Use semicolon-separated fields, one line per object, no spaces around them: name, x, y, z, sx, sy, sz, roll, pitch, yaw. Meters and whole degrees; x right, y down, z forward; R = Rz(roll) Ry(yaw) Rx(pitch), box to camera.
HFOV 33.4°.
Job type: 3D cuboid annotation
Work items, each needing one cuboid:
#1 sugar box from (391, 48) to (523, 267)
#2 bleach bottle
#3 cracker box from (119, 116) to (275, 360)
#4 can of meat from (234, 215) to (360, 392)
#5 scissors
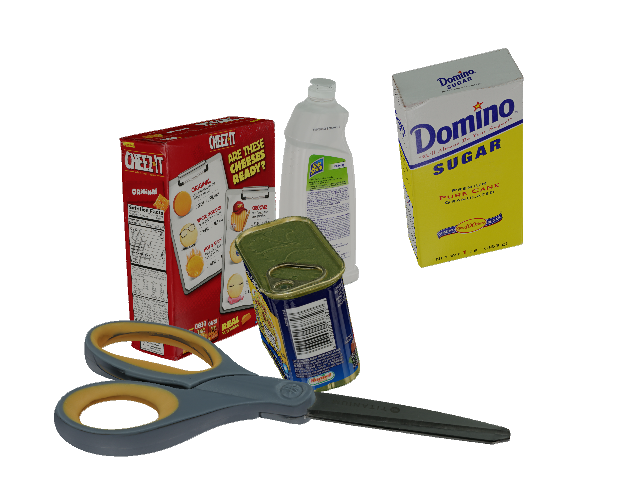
sugar box;0.112;-0.060;0.843;0.093;0.048;0.176;-14;-43;-2
bleach bottle;0.002;-0.066;1.250;0.102;0.251;0.068;-13;29;-32
cracker box;-0.118;-0.008;1.066;0.072;0.214;0.163;9;18;34
can of meat;-0.014;0.043;0.722;0.057;0.084;0.102;-17;28;-11
scissors;-0.028;0.079;0.465;0.202;0.016;0.096;16;33;23
